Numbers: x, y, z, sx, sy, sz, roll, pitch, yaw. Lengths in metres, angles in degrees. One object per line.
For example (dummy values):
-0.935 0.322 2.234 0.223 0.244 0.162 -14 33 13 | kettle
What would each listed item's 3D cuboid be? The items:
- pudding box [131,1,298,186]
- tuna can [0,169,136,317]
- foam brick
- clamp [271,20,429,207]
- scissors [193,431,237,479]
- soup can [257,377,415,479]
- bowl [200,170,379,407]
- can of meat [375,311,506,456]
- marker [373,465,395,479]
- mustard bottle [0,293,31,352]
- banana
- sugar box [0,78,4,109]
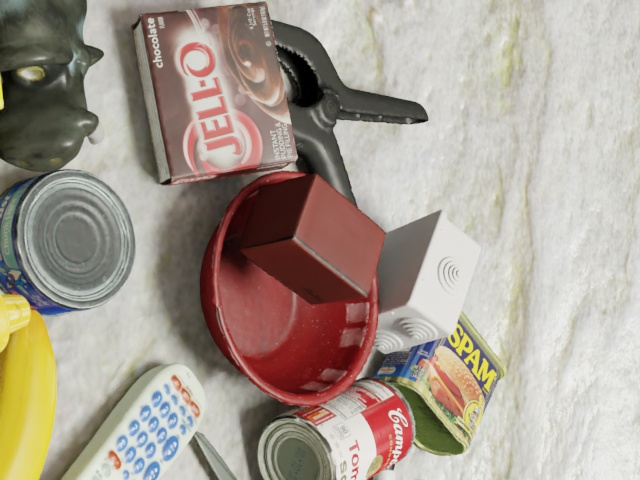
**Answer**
-0.071 -0.098 0.715 0.089 0.039 0.113 -11 88 -23 | pudding box
-0.152 0.001 0.634 0.085 0.034 0.086 12 74 -45 | tuna can
-0.005 0.001 0.695 0.078 0.053 0.051 39 56 -36 | foam brick
0.003 -0.102 0.817 0.210 0.036 0.164 49 51 -26 | clamp
-0.022 0.203 0.747 0.096 0.016 0.202 -30 104 -47 | scissors
0.012 0.142 0.751 0.102 0.069 0.068 -15 93 -52 | soup can
-0.030 0.035 0.741 0.161 0.055 0.162 11 74 -45 | bowl
0.095 0.112 0.861 0.102 0.058 0.083 51 53 -27 | can of meat
0.048 0.209 0.818 0.020 0.020 0.121 18 70 -44 | marker
-0.229 0.052 0.525 0.191 0.058 0.096 -12 94 -48 | mustard bottle
-0.186 0.130 0.571 0.069 0.037 0.197 50 50 -29 | banana
-0.251 -0.076 0.501 0.175 0.094 0.048 -6 86 -46 | sugar box
